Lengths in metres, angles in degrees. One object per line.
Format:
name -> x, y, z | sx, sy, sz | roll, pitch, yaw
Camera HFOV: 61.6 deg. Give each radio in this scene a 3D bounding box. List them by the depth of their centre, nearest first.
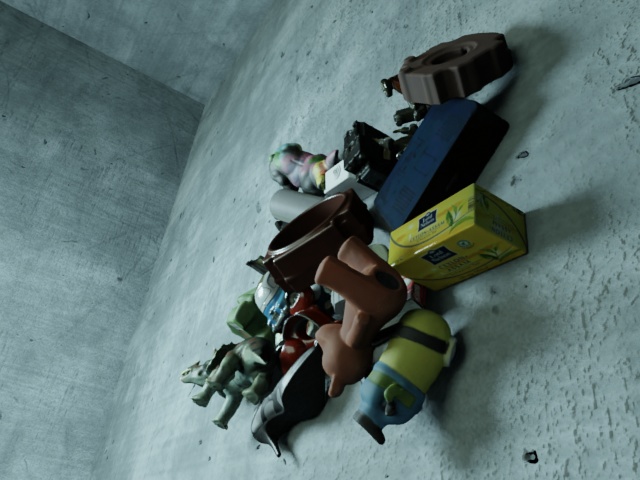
radio -> 0.186, -0.116, 0.869 | 0.229, 0.073, 0.131 | -58, 24, 13

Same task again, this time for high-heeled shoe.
high-heeled shoe -> -0.062, 0.280, 0.997 | 0.248, 0.086, 0.145 | -67, 25, 11

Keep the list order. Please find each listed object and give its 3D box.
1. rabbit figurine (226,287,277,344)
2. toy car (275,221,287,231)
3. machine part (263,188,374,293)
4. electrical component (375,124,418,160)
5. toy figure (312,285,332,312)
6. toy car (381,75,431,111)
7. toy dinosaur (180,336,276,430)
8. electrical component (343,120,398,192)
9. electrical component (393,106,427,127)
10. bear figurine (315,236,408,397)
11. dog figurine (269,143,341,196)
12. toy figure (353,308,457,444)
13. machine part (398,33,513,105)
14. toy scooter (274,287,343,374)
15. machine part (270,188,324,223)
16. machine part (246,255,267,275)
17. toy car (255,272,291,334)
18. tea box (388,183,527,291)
rabbit figurine -> -0.131, 0.154, 1.258 | 0.170, 0.121, 0.159 | -56, 12, -24
toy car -> -0.059, -0.019, 1.289 | 0.073, 0.056, 0.202 | -43, 28, 11
machine part -> -0.002, -0.003, 1.013 | 0.201, 0.087, 0.201 | -30, 16, 17
electrical component -> 0.151, -0.176, 0.971 | 0.102, 0.045, 0.078 | -29, 22, -31
toy figure -> 0.022, 0.084, 1.042 | 0.064, 0.058, 0.154 | 43, 115, 17
toy car -> 0.184, -0.287, 1.021 | 0.089, 0.053, 0.202 | -27, 27, -3
toy dinosaur -> -0.160, 0.266, 1.129 | 0.405, 0.131, 0.192 | -37, 18, 43
electrical component -> 0.104, -0.151, 1.013 | 0.058, 0.115, 0.134 | -51, 28, 40
electrical component -> 0.171, -0.237, 1.017 | 0.063, 0.021, 0.094 | -12, 25, 19
bear figurine -> 0.038, 0.114, 0.760 | 0.120, 0.132, 0.195 | -39, -19, -55
dog figurine -> -0.020, -0.159, 1.209 | 0.108, 0.191, 0.219 | -62, 8, -6
toy figure -> 0.110, 0.173, 0.706 | 0.180, 0.089, 0.082 | -49, 25, -11
machine part -> 0.216, -0.280, 0.870 | 0.179, 0.056, 0.179 | -18, 29, 10
toy scooter -> -0.015, 0.179, 0.998 | 0.135, 0.075, 0.183 | 10, 95, 38
machine part -> -0.033, -0.065, 1.196 | 0.244, 0.079, 0.079 | 19, 85, 44
machine part -> -0.100, 0.058, 1.232 | 0.084, 0.139, 0.039 | 22, 108, 29
toy car -> -0.086, 0.116, 1.130 | 0.109, 0.103, 0.162 | -61, -1, 30
tea box -> 0.183, 0.003, 0.738 | 0.169, 0.098, 0.068 | -36, 38, 51
